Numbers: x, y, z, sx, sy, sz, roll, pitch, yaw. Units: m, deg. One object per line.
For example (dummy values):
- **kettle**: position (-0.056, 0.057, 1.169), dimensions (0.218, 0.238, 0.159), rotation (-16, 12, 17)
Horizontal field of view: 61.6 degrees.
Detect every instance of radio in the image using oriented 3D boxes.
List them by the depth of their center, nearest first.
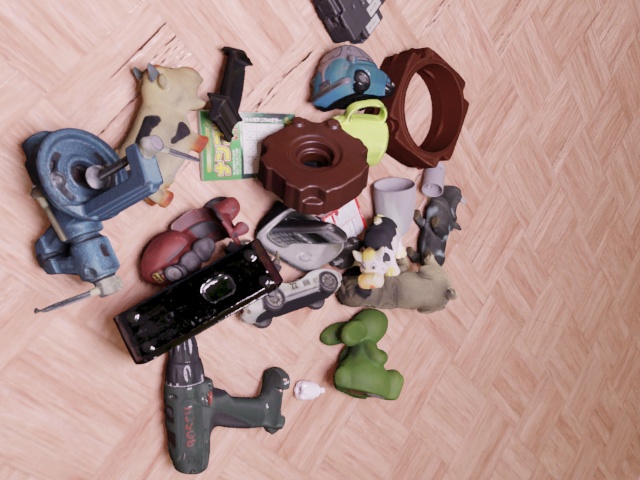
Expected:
- **radio**: position (-0.165, 0.087, 0.754), dimensions (0.230, 0.131, 0.073), rotation (-30, 86, -14)

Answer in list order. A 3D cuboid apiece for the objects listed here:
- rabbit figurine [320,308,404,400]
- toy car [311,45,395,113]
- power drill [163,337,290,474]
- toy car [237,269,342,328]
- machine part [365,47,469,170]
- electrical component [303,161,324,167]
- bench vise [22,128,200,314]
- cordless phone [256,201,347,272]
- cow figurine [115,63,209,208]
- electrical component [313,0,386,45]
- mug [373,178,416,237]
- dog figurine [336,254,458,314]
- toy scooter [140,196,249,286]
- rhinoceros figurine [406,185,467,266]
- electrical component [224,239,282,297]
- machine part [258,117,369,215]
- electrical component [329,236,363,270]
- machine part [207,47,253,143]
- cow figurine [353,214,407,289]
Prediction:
- **rabbit figurine**: position (0.076, 0.209, 1.039), dimensions (0.159, 0.121, 0.170), rotation (27, 62, -31)
- **toy car**: position (0.054, -0.285, 0.934), dimensions (0.161, 0.109, 0.103), rotation (-15, 89, -45)
- **power drill**: position (-0.151, 0.248, 0.867), dimensions (0.207, 0.086, 0.232), rotation (7, 87, -43)
- **toy car**: position (-0.047, 0.096, 0.927), dimensions (0.202, 0.073, 0.056), rotation (-15, 62, -36)
- **machine part**: position (0.196, -0.255, 1.058), dimensions (0.201, 0.087, 0.201), rotation (26, 81, -36)
- **electrical component**: position (-0.015, -0.104, 0.926), dimensions (0.119, 0.048, 0.074), rotation (-13, 108, -49)
- **bench vise**: position (-0.265, -0.046, 0.643), dimensions (0.129, 0.241, 0.223), rotation (-4, 75, -58)
- **cordless phone**: position (-0.002, -0.002, 0.879), dimensions (0.146, 0.184, 0.088), rotation (36, 71, -36)
- **cow figurine**: position (-0.225, -0.155, 0.747), dimensions (0.127, 0.086, 0.195), rotation (35, 79, -38)
- **electrical component**: position (0.052, -0.411, 0.933), dimensions (0.115, 0.058, 0.134), rotation (-53, 131, -17)
- **mug**: position (0.152, -0.065, 1.064), dimensions (0.109, 0.081, 0.107), rotation (-33, 129, -48)
- **dog figurine**: position (0.145, 0.098, 1.024), dimensions (0.190, 0.172, 0.121), rotation (-8, 91, -44)
- **toy scooter**: position (-0.171, 0.003, 0.778), dimensions (0.184, 0.135, 0.075), rotation (-45, 123, -23)
- **rhinoceros figurine**: position (0.255, -0.026, 1.146), dimensions (0.112, 0.073, 0.190), rotation (19, 85, -37)
- **electrical component**: position (-0.108, 0.040, 0.863), dimensions (0.102, 0.045, 0.078), rotation (21, 81, -7)
- **machine part**: position (-0.009, -0.121, 0.849), dimensions (0.179, 0.179, 0.056), rotation (-35, 152, -29)
- **electrical component**: position (0.054, 0.022, 0.998), dimensions (0.094, 0.021, 0.063), rotation (-9, 131, -53)
- **machine part**: position (-0.136, -0.225, 0.808), dimensions (0.084, 0.039, 0.139), rotation (51, 45, -65)
- **cow figurine**: position (0.105, 0.018, 0.966), dimensions (0.167, 0.068, 0.098), rotation (-52, 132, -60)
